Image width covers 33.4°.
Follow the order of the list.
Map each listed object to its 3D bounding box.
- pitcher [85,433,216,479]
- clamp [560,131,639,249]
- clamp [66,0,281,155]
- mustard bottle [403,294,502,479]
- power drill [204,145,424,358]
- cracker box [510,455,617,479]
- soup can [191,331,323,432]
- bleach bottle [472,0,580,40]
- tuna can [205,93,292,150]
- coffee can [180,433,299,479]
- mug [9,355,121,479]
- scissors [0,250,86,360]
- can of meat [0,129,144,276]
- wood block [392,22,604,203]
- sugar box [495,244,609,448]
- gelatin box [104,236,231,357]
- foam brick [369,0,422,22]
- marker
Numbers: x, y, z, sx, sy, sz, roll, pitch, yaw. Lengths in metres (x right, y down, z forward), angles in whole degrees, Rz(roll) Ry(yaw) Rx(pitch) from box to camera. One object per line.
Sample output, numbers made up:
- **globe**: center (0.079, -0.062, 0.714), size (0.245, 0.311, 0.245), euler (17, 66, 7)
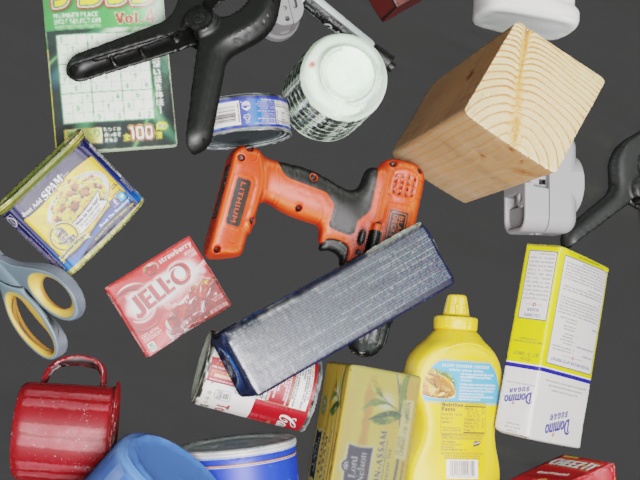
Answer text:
- **pitcher**: center (-0.171, 0.279, 0.835), size (0.145, 0.149, 0.243), euler (44, 100, 31)
- **clamp**: center (0.321, -0.036, 1.047), size (0.120, 0.039, 0.171), euler (33, 79, -9)
- **clamp**: center (-0.096, -0.172, 0.924), size (0.210, 0.036, 0.165), euler (-43, 61, -13)
- **mustard bottle**: center (0.121, 0.146, 0.978), size (0.096, 0.058, 0.191), euler (6, 84, -21)
- **power drill**: center (-0.006, 0.001, 0.967), size (0.187, 0.057, 0.184), euler (14, 84, -13)
- **cracker box**: center (0.180, 0.299, 0.930), size (0.213, 0.072, 0.164), euler (-13, 94, -34)
- **soup can**: center (-0.056, 0.124, 0.939), size (0.102, 0.068, 0.068), euler (16, 82, -10)
- **bleach bottle**: center (0.207, -0.328, 1.038), size (0.102, 0.068, 0.251), euler (8, 81, -12)
- **tuna can**: center (-0.069, -0.104, 0.947), size (0.086, 0.086, 0.034), euler (-5, 85, -12)
- **coffee can**: center (-0.065, 0.242, 0.909), size (0.102, 0.103, 0.140), euler (-5, 86, -12)
- **mug**: center (-0.212, 0.151, 0.899), size (0.081, 0.093, 0.117), euler (5, 62, -7)
- **scissors**: center (-0.267, 0.009, 0.905), size (0.202, 0.096, 0.016), euler (58, 35, -4)
- **can of meat**: center (-0.214, -0.031, 0.919), size (0.102, 0.057, 0.084), euler (-46, 107, -10)
- **wood block**: center (0.146, -0.103, 0.931), size (0.090, 0.206, 0.091), euler (32, 80, -7)
- **sugar box**: center (0.216, 0.099, 0.993), size (0.093, 0.048, 0.176), euler (20, 82, -43)
- **gelatin box**: center (-0.135, 0.050, 0.948), size (0.089, 0.030, 0.073), euler (-32, 92, -13)
- **foam brick**: center (0.084, -0.252, 1.009), size (0.078, 0.053, 0.051), euler (-31, 92, -13)
- **marker**: center (0.023, -0.200, 1.009), size (0.121, 0.020, 0.020), euler (38, 79, -6)
